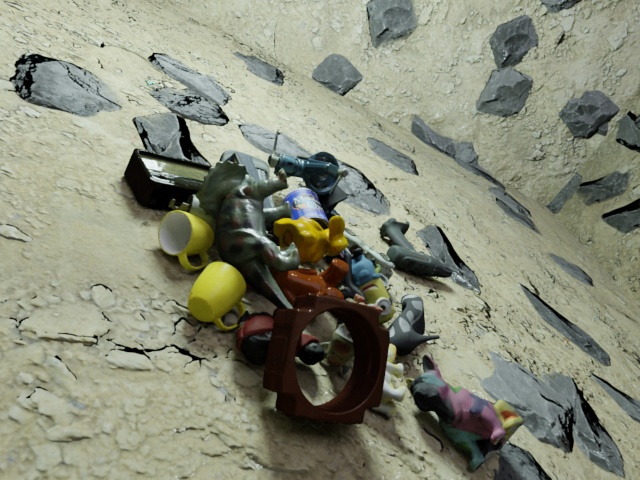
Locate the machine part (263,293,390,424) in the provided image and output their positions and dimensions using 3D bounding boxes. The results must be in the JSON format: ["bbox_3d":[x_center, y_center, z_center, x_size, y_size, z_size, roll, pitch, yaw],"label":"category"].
[{"bbox_3d":[0.012,0.201,0.915,0.201,0.087,0.201,17,75,-27],"label":"machine part"}]

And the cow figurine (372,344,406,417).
[{"bbox_3d":[0.112,0.262,1.067,0.098,0.068,0.167,22,26,-9],"label":"cow figurine"}]

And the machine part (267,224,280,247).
[{"bbox_3d":[-0.064,0.002,1.312,0.139,0.084,0.039,14,-4,-21],"label":"machine part"}]

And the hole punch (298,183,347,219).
[{"bbox_3d":[0.003,-0.112,1.595,0.116,0.092,0.142,-24,60,-32],"label":"hole punch"}]

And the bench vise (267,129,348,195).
[{"bbox_3d":[-0.020,-0.195,1.470,0.223,0.129,0.241,27,-6,-34],"label":"bench vise"}]

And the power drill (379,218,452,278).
[{"bbox_3d":[0.282,0.031,1.661,0.232,0.086,0.207,11,41,-33],"label":"power drill"}]

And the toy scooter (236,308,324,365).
[{"bbox_3d":[-0.085,0.168,0.998,0.184,0.075,0.135,15,30,-38],"label":"toy scooter"}]

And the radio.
[{"bbox_3d":[-0.321,-0.127,1.244,0.229,0.073,0.131,8,35,-41],"label":"radio"}]

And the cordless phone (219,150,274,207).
[{"bbox_3d":[-0.195,-0.145,1.416,0.146,0.088,0.184,16,35,-32],"label":"cordless phone"}]

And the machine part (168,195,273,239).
[{"bbox_3d":[-0.220,-0.038,1.201,0.243,0.079,0.079,20,29,-24],"label":"machine part"}]

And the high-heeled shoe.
[{"bbox_3d":[0.188,0.198,1.291,0.145,0.086,0.249,-5,17,-8],"label":"high-heeled shoe"}]

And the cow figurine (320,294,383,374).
[{"bbox_3d":[0.062,0.189,1.091,0.086,0.127,0.195,26,9,9],"label":"cow figurine"}]

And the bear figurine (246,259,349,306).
[{"bbox_3d":[-0.056,0.076,1.131,0.196,0.132,0.120,32,44,-16],"label":"bear figurine"}]

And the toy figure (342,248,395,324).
[{"bbox_3d":[0.118,0.111,1.266,0.089,0.082,0.180,1,60,-54],"label":"toy figure"}]

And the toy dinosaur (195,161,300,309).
[{"bbox_3d":[-0.143,-0.012,1.062,0.192,0.131,0.405,-9,56,0],"label":"toy dinosaur"}]

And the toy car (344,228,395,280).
[{"bbox_3d":[0.106,0.041,1.435,0.202,0.073,0.056,36,22,6],"label":"toy car"}]

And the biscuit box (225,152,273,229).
[{"bbox_3d":[-0.176,-0.115,1.325,0.062,0.059,0.203,8,54,-57],"label":"biscuit box"}]

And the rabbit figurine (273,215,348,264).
[{"bbox_3d":[-0.003,-0.004,1.254,0.173,0.162,0.122,7,68,-42],"label":"rabbit figurine"}]

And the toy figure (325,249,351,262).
[{"bbox_3d":[0.065,0.062,1.364,0.064,0.058,0.155,20,24,-53],"label":"toy figure"}]

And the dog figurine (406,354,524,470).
[{"bbox_3d":[0.281,0.332,1.090,0.191,0.108,0.219,-3,41,-50],"label":"dog figurine"}]
